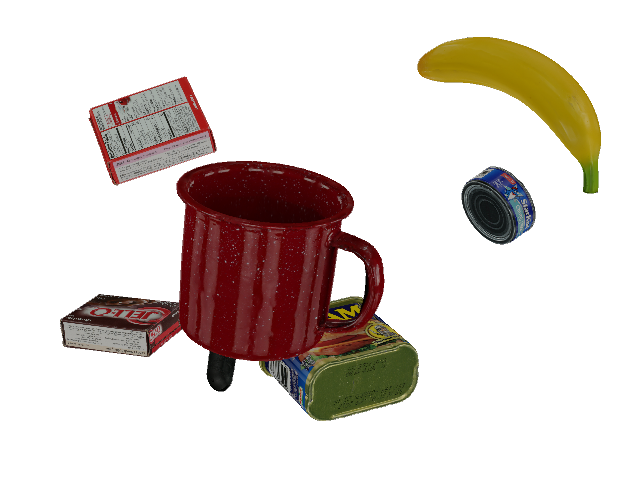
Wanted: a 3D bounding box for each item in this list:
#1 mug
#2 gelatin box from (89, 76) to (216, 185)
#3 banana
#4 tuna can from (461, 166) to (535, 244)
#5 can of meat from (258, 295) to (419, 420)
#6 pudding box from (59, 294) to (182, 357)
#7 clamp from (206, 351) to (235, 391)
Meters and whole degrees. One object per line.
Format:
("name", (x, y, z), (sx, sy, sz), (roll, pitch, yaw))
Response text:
("mug", (-0.022, 0.014, 0.566), (0.117, 0.081, 0.093), (15, 24, 17))
("gelatin box", (-0.139, -0.090, 0.875), (0.089, 0.073, 0.030), (-21, -41, -8))
("banana", (0.146, -0.114, 0.808), (0.037, 0.070, 0.198), (2, 32, -44))
("tuna can", (0.201, -0.039, 1.216), (0.033, 0.086, 0.086), (-33, 15, -25))
("can of meat", (0.015, 0.092, 0.831), (0.101, 0.057, 0.084), (-11, 27, -25))
("pudding box", (-0.227, 0.097, 1.226), (0.114, 0.039, 0.090), (3, 16, 18))
("clamp", (-0.069, 0.028, 1.043), (0.036, 0.210, 0.164), (-11, 0, 35))
